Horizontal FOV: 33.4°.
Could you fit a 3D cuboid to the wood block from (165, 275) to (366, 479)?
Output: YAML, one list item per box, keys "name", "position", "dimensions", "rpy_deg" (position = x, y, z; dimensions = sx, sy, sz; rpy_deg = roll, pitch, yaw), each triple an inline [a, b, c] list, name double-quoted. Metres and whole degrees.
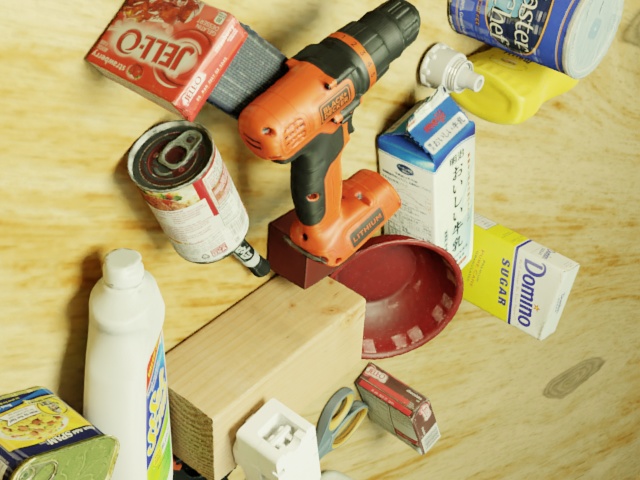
- name: "wood block"
  position: [-0.058, 0.118, 1.000]
  dimensions: [0.205, 0.090, 0.091]
  rpy_deg: [-36, 142, -37]

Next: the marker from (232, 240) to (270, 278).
- name: "marker"
  position: [-0.073, 0.005, 0.952]
  dimensions: [0.020, 0.020, 0.121]
  rpy_deg: [-56, 149, -9]

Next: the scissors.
- name: "scissors"
  position: [-0.012, 0.248, 1.249]
  dimensions: [0.201, 0.016, 0.096]
  rpy_deg: [-40, 142, -31]

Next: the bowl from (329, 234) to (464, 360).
- name: "bowl"
  position: [0.066, 0.049, 1.120]
  dimensions: [0.162, 0.055, 0.162]
  rpy_deg: [-9, 129, -11]

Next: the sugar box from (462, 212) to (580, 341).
- name: "sugar box"
  position: [0.199, 0.033, 1.223]
  dimensions: [0.048, 0.176, 0.093]
  rpy_deg: [-19, 131, -49]

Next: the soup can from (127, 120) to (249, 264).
- name: "soup can"
  position: [-0.100, -0.035, 0.831]
  dimensions: [0.068, 0.069, 0.102]
  rpy_deg: [-49, 148, -19]

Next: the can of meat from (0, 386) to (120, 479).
- name: "can of meat"
  position: [-0.218, 0.158, 0.802]
  dimensions: [0.101, 0.084, 0.057]
  rpy_deg: [-9, 123, -53]

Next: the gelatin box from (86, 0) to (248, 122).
- name: "gelatin box"
  position: [-0.104, -0.131, 0.724]
  dimensions: [0.073, 0.089, 0.030]
  rpy_deg: [-57, 150, -6]

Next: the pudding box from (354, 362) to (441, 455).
- name: "pudding box"
  position: [0.096, 0.207, 1.301]
  dimensions: [0.039, 0.090, 0.113]
  rpy_deg: [-47, 147, -20]

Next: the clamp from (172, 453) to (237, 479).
- name: "clamp"
  position: [-0.104, 0.224, 1.062]
  dimensions: [0.171, 0.039, 0.120]
  rpy_deg: [11, 121, -47]

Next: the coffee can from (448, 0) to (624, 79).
- name: "coffee can"
  position: [0.213, -0.231, 1.060]
  dimensions: [0.102, 0.140, 0.103]
  rpy_deg: [-36, 141, -36]

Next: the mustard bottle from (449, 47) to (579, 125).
- name: "mustard bottle"
  position: [0.231, -0.189, 1.164]
  dimensions: [0.191, 0.096, 0.058]
  rpy_deg: [-33, 140, -39]

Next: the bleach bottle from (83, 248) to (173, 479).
- name: "bleach bottle"
  position: [-0.158, 0.123, 0.863]
  dimensions: [0.102, 0.068, 0.251]
  rpy_deg: [-72, 169, -56]

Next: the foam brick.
- name: "foam brick"
  position: [-0.007, 0.001, 1.016]
  dimensions: [0.078, 0.051, 0.053]
  rpy_deg: [-31, 140, -40]

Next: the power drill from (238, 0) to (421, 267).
- name: "power drill"
  position: [0.020, -0.083, 0.864]
  dimensions: [0.184, 0.057, 0.187]
  rpy_deg: [-40, 142, -24]
